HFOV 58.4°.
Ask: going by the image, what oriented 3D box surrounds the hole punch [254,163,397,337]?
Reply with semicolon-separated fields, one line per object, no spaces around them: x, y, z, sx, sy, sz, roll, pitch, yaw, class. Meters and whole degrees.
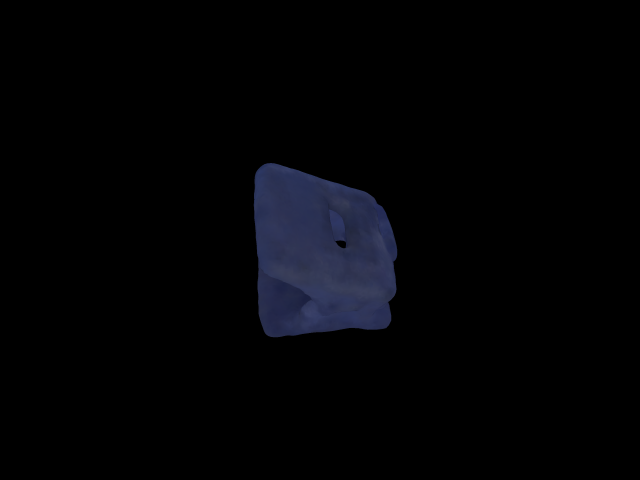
0.004;0.001;0.400;0.101;0.091;0.108;-4;46;-4;hole punch
